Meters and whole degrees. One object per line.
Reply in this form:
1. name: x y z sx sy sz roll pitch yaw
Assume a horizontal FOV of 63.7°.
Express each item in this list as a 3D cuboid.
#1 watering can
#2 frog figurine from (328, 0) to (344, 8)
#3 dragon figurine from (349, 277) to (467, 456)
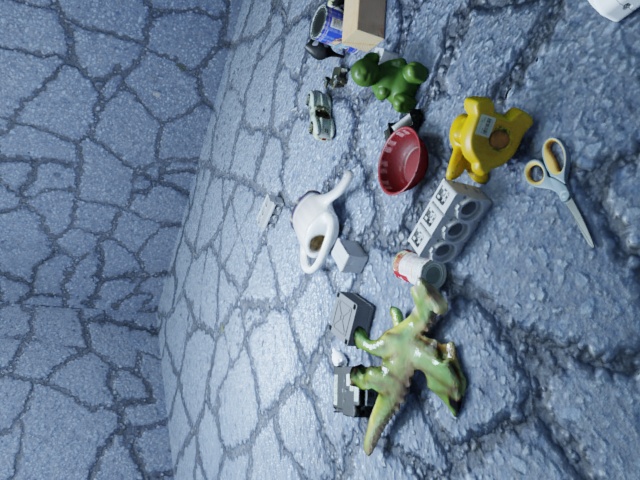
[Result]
1. watering can: 0.004 -0.074 1.473 0.342 0.104 0.228 -69 28 22
2. frog figurine: 0.079 -0.802 1.588 0.136 0.121 0.163 -12 57 27
3. dragon figurine: 0.181 0.273 1.027 0.243 0.122 0.409 7 96 55
